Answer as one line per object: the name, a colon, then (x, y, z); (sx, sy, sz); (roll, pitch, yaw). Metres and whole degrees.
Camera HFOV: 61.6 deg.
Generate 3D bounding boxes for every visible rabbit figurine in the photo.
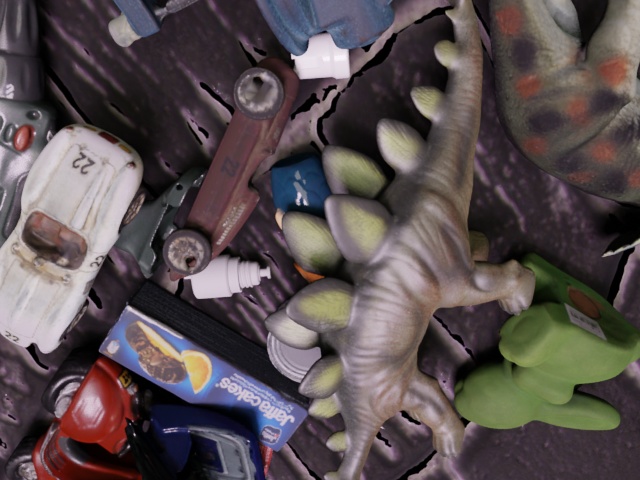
rabbit figurine: (0.208, 0.119, 0.522); (0.159, 0.121, 0.170); (23, 124, -15)

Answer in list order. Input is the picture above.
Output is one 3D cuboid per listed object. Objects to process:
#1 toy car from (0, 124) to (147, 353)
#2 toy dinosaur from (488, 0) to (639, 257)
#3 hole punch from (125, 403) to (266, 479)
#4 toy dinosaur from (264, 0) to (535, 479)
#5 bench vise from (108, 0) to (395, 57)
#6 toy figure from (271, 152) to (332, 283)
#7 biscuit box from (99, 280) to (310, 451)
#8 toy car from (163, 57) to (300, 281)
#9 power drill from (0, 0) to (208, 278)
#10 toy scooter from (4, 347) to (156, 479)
toy car: (-0.203, 0.005, 0.416); (0.073, 0.056, 0.201); (32, 108, -7)
toy dinosaur: (0.230, -0.104, 0.439); (0.405, 0.131, 0.192); (32, 104, -4)
hole punch: (-0.116, 0.213, 0.506); (0.092, 0.116, 0.142); (-34, 136, -32)
toy dinosaur: (0.071, 0.015, 0.441); (0.198, 0.105, 0.471); (19, 89, -24)
bench vise: (-0.060, -0.212, 0.365); (0.241, 0.129, 0.223); (-19, 139, 17)
toy figure: (0.001, -0.002, 0.491); (0.064, 0.058, 0.154); (-18, 108, 0)
biscuit box: (-0.105, 0.123, 0.526); (0.202, 0.063, 0.059); (33, 105, -10)
toy car: (-0.071, -0.054, 0.449); (0.053, 0.089, 0.202); (24, 99, -7)
power drill: (-0.206, -0.070, 0.455); (0.207, 0.086, 0.232); (23, 107, -12)
toy scooter: (-0.222, 0.198, 0.541); (0.135, 0.075, 0.183); (30, 108, -9)
